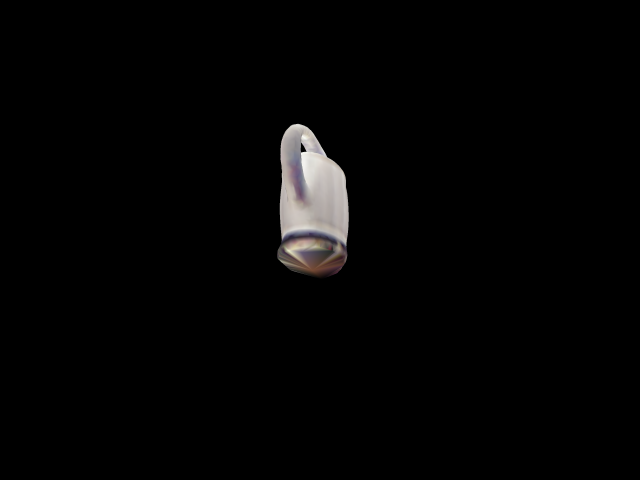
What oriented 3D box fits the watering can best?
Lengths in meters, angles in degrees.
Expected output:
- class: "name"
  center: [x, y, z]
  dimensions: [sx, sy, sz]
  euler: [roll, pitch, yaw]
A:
- class: "watering can"
  center: [0.003, -0.043, 0.850]
  dimensions: [0.104, 0.228, 0.342]
  euler: [-6, -22, 14]
